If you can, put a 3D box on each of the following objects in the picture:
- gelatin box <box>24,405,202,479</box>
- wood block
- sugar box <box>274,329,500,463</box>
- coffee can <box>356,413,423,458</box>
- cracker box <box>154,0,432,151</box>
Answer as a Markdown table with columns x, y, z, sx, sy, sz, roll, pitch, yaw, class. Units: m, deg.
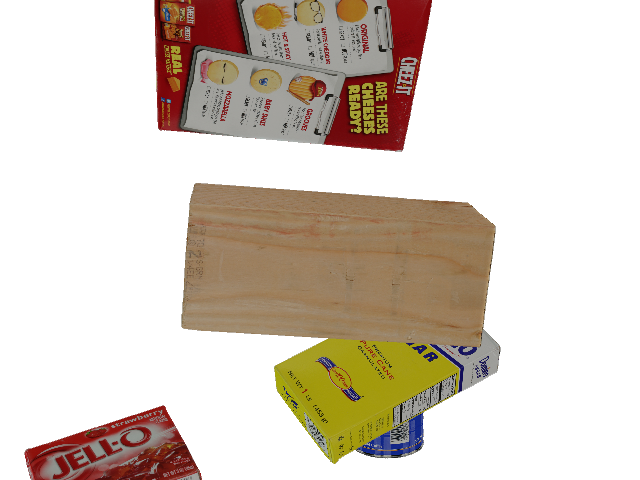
| x | y | z | sx | sy | sz | roll | pitch | yaw | class |
| --- | --- | --- | --- | --- | --- | --- | --- | --- | --- |
| -0.120 | 0.137 | 0.620 | 0.089 | 0.030 | 0.073 | -15 | 28 | -19 | gelatin box |
| 0.008 | 0.016 | 0.759 | 0.206 | 0.090 | 0.091 | 4 | 11 | -5 | wood block |
| 0.058 | 0.111 | 0.927 | 0.176 | 0.048 | 0.093 | -28 | 52 | -18 | sugar box |
| 0.090 | 0.211 | 1.456 | 0.103 | 0.140 | 0.103 | -1 | 14 | 0 | coffee can |
| -0.027 | -0.162 | 0.879 | 0.213 | 0.072 | 0.164 | 4 | -42 | -3 | cracker box |
